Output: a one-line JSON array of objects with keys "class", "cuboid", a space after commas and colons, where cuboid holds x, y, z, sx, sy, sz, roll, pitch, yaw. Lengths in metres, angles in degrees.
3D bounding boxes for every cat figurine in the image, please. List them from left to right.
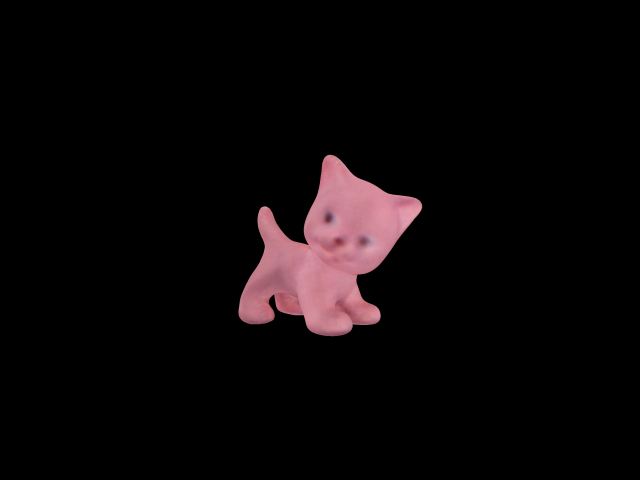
[{"class": "cat figurine", "cuboid": [0.004, 0.001, 0.400, 0.127, 0.118, 0.067, 2, 3, 36]}]
